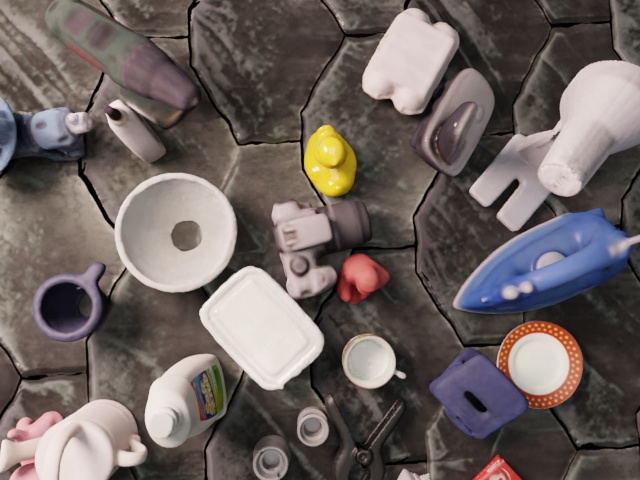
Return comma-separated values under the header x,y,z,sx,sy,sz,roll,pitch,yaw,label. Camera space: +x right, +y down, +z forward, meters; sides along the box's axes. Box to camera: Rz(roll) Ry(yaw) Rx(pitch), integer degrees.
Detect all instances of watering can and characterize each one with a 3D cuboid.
x,y,z,sx,sy,sz,roll,pitch,yaw,label
-0.319,0.281,0.740,0.173,0.194,0.101,-18,88,-3,watering can

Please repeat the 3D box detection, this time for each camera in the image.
x,y,z,sx,sy,sz,roll,pitch,yaw,label
0.007,0.003,0.815,0.137,0.100,0.143,-14,88,-3,camera

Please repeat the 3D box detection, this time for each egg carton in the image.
x,y,z,sx,sy,sz,roll,pitch,yaw,label
0.134,-0.265,0.850,0.107,0.069,0.150,28,86,-1,egg carton

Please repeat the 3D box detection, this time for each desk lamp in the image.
x,y,z,sx,sy,sz,roll,pitch,yaw,label
0.332,-0.120,0.779,0.118,0.213,0.203,40,86,0,desk lamp

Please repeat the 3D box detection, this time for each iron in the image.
x,y,z,sx,sy,sz,roll,pitch,yaw,label
0.321,0.045,0.806,0.258,0.141,0.119,-25,88,-3,iron

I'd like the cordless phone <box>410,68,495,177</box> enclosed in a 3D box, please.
x,y,z,sx,sy,sz,roll,pitch,yaw,label
0.201,-0.174,0.790,0.094,0.185,0.148,26,86,0,cordless phone

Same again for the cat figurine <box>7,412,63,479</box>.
x,y,z,sx,sy,sz,roll,pitch,yaw,label
-0.389,0.309,0.774,0.067,0.117,0.128,-18,88,-3,cat figurine

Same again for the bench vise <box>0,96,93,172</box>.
x,y,z,sx,sy,sz,roll,pitch,yaw,label
-0.420,-0.157,0.745,0.207,0.219,0.121,-27,88,-3,bench vise

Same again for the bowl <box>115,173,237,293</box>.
x,y,z,sx,sy,sz,roll,pitch,yaw,label
-0.199,-0.009,0.820,0.167,0.074,0.167,0,87,-2,bowl

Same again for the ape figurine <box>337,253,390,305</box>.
x,y,z,sx,sy,sz,roll,pitch,yaw,label
0.063,0.056,0.819,0.078,0.092,0.076,-4,87,-2,ape figurine

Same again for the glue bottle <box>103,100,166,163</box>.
x,y,z,sx,sy,sz,roll,pitch,yaw,label
-0.260,-0.155,0.776,0.037,0.173,0.078,-36,89,-3,glue bottle

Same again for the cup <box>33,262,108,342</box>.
x,y,z,sx,sy,sz,roll,pitch,yaw,label
-0.328,0.080,0.800,0.091,0.095,0.118,34,86,0,cup

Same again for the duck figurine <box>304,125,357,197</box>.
x,y,z,sx,sy,sz,roll,pitch,yaw,label
0.017,-0.117,0.829,0.077,0.086,0.104,-14,88,-3,duck figurine

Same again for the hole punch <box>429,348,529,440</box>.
x,y,z,sx,sy,sz,roll,pitch,yaw,label
0.225,0.225,0.818,0.101,0.091,0.108,-44,89,-4,hole punch

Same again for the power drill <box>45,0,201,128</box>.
x,y,z,sx,sy,sz,roll,pitch,yaw,label
-0.239,-0.222,0.762,0.229,0.208,0.076,34,86,0,power drill
